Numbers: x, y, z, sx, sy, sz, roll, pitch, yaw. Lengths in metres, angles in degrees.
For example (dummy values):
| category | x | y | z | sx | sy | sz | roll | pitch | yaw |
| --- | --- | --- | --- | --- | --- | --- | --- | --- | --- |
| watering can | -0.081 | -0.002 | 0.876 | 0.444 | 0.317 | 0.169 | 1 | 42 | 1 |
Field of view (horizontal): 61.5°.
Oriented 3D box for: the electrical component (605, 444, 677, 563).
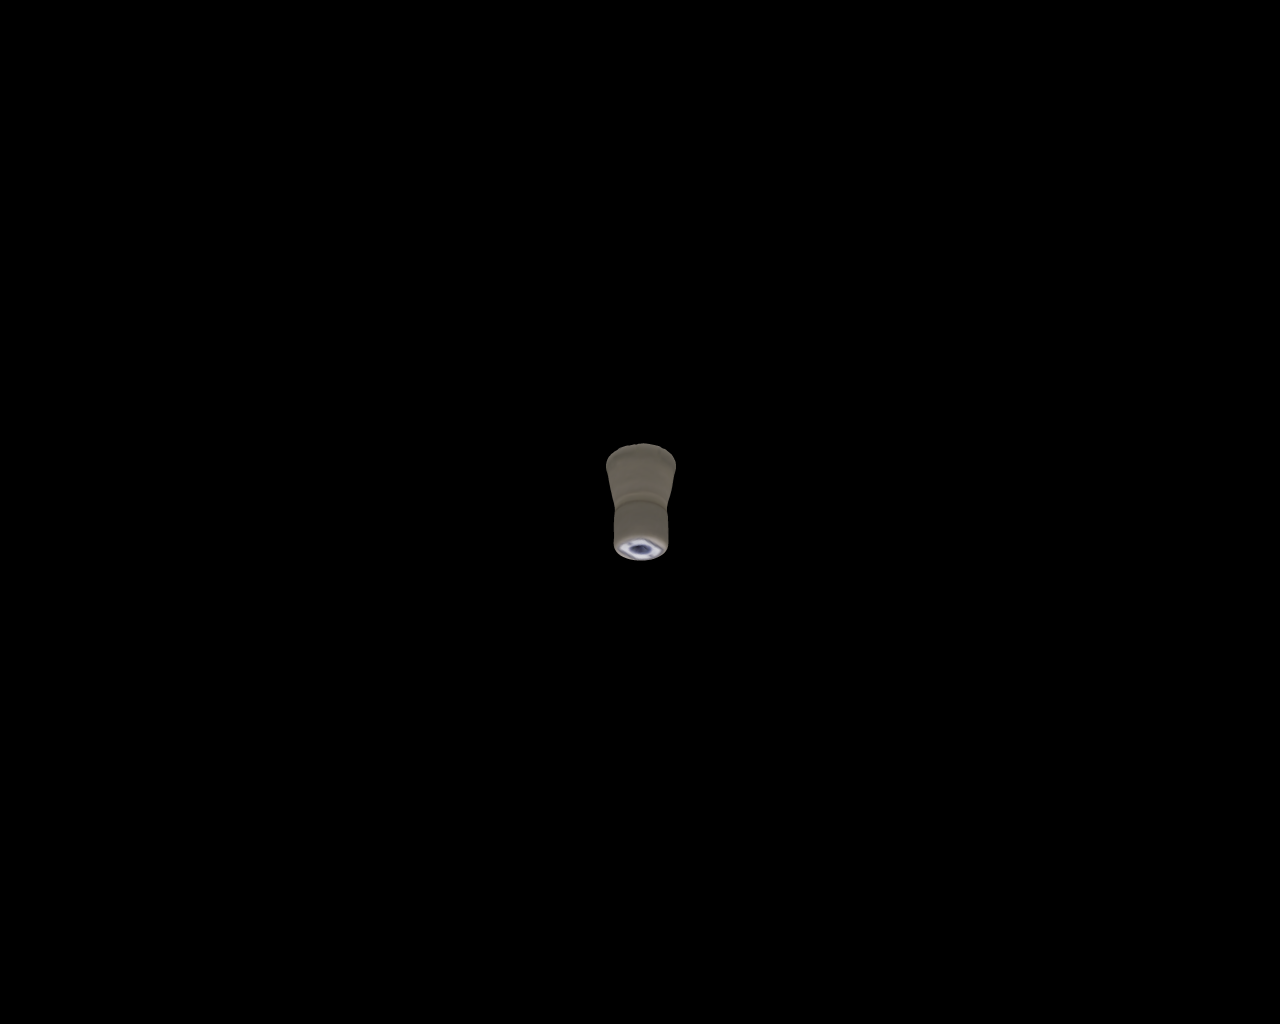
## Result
| category | x | y | z | sx | sy | sz | roll | pitch | yaw |
| --- | --- | --- | --- | --- | --- | --- | --- | --- | --- |
| electrical component | 0.001 | -0.003 | 0.650 | 0.044 | 0.065 | 0.044 | 0 | -31 | 0 |
